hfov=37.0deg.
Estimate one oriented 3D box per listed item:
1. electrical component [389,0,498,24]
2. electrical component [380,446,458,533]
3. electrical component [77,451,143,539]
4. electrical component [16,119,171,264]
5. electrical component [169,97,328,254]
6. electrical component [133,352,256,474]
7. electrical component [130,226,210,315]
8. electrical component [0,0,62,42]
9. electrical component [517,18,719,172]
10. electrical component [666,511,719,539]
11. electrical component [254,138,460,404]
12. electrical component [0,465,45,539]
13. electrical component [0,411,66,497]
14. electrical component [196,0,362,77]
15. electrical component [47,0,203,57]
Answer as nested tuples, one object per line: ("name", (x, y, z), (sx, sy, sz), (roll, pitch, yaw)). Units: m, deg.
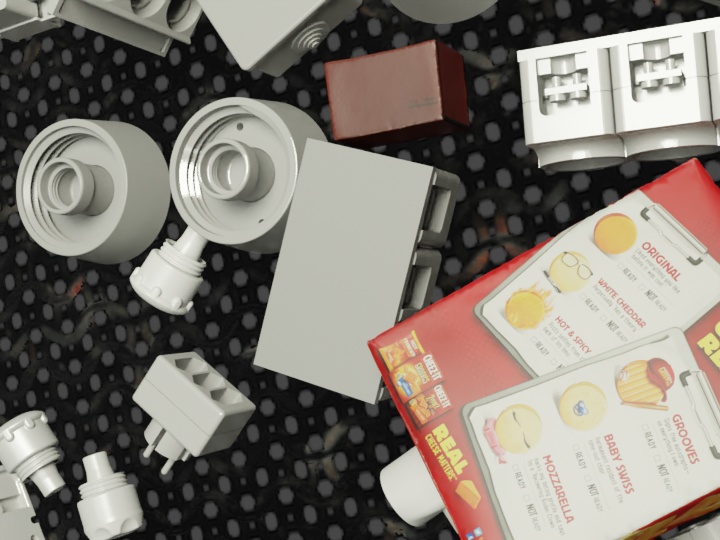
("electrical component", (0.047, -0.216, 0.681), (0.108, 0.060, 0.108), (-1, 89, 23))
("electrical component", (0.065, 0.137, 0.674), (0.077, 0.044, 0.079), (-39, 75, 18))
("electrical component", (-0.185, 0.164, 0.782), (0.043, 0.043, 0.062), (-24, 79, 21))
("electrical component", (-0.200, -0.059, 0.784), (0.108, 0.060, 0.108), (-1, 89, 23))
("electrical component", (-0.079, -0.066, 0.732), (0.108, 0.060, 0.108), (-1, 89, 23))
("electrical component", (-0.126, 0.108, 0.756), (0.066, 0.047, 0.076), (38, 104, 19))
("electrical component", (-0.129, -0.003, 0.762), (0.048, 0.048, 0.062), (35, 95, 20))
("electrical component", (-0.274, -0.244, 0.819), (0.079, 0.063, 0.121), (-12, 84, 23))
("electrical component", (0.175, -0.096, 0.607), (0.150, 0.089, 0.061), (-5, 87, 23))
("electrical component", (0.213, 0.157, 0.592), (0.080, 0.080, 0.051), (-31, 72, 20))
("electrical component", (0.000, 0.000, 0.696), (0.089, 0.062, 0.150), (16, 95, 23))
("electrical component", (-0.284, 0.205, 0.818), (0.059, 0.054, 0.095), (-29, 78, 20))
("electrical component", (-0.246, 0.141, 0.809), (0.048, 0.048, 0.062), (-38, 82, 18))
("electrical component", (-0.058, -0.192, 0.732), (0.100, 0.048, 0.099), (-38, 75, 18))
("electrical component", (-0.164, -0.202, 0.739), (0.063, 0.121, 0.078), (33, 101, 23))
